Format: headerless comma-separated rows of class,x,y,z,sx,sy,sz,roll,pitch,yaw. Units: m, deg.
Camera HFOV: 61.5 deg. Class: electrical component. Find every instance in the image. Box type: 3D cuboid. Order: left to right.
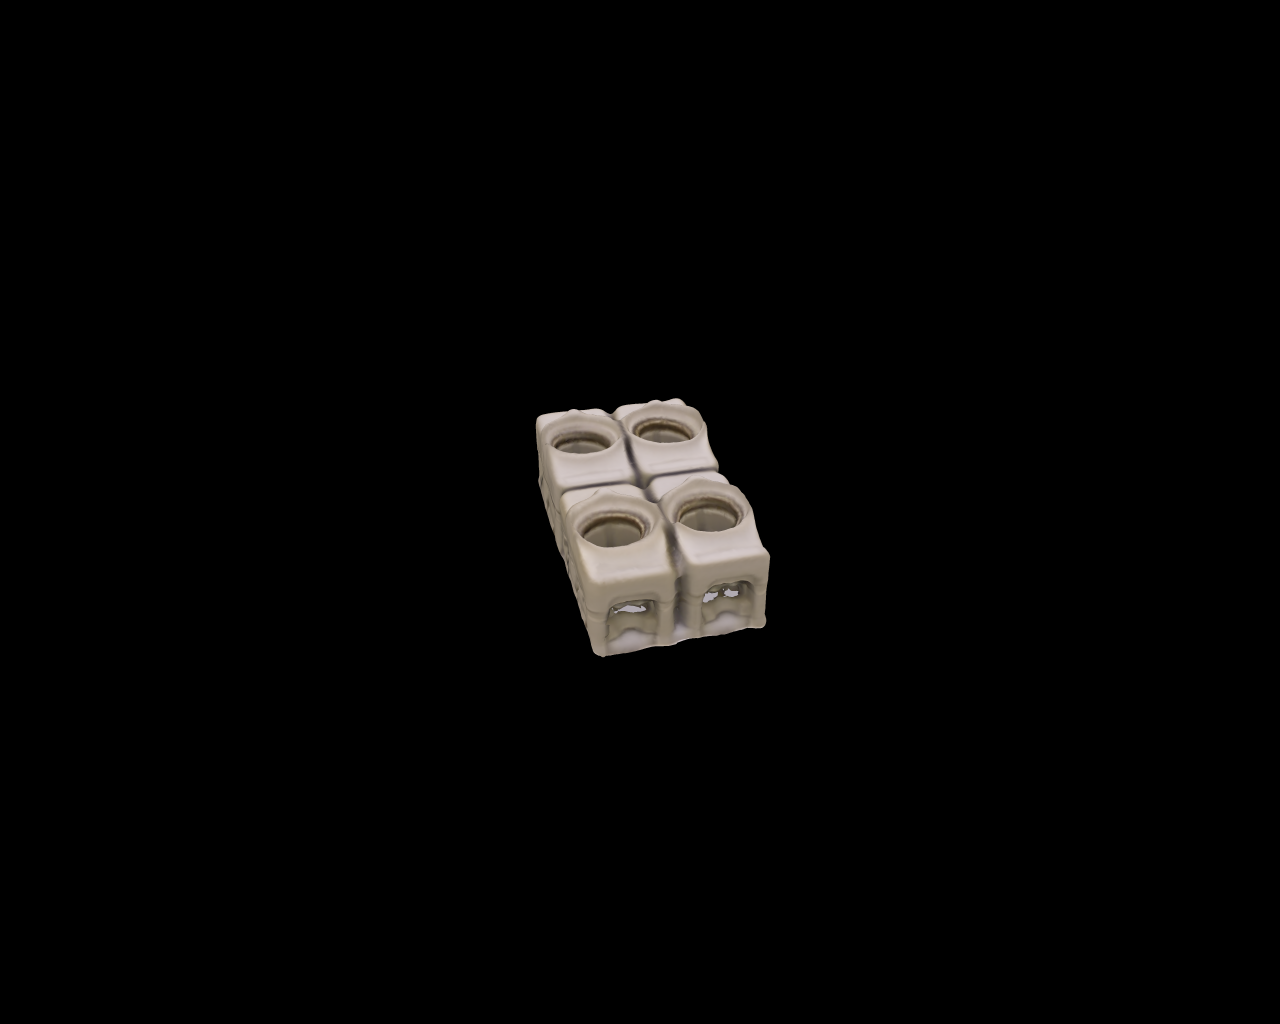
electrical component,0.001,-0.003,0.650,0.105,0.060,0.186,-8,36,-11
